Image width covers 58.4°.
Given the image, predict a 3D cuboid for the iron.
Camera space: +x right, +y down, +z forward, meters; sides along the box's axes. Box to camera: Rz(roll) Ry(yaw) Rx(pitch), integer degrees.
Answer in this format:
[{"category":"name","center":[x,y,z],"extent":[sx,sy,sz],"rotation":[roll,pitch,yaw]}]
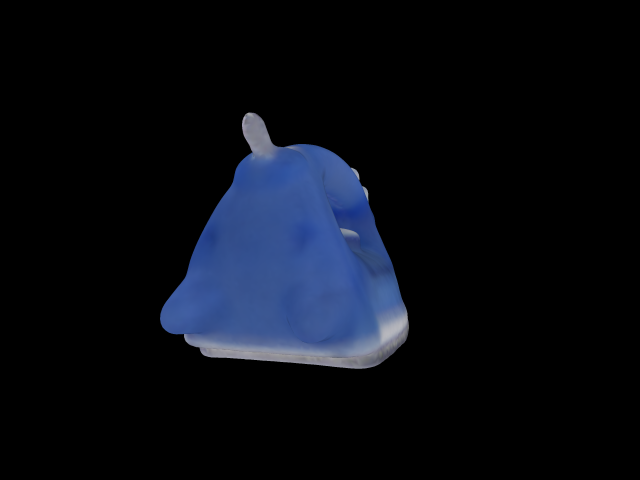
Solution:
[{"category":"iron","center":[0.004,0.001,0.400],"extent":[0.118,0.141,0.259],"rotation":[1,2,20]}]
